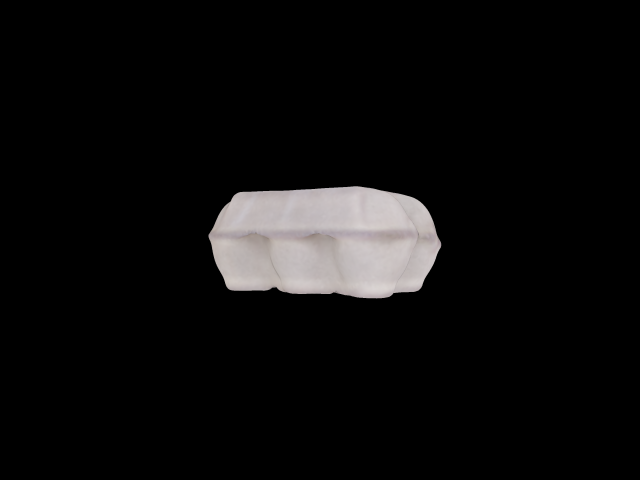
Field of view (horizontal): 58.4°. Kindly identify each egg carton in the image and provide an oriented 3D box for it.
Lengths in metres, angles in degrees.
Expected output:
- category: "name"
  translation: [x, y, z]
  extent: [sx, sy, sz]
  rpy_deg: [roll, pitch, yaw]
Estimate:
- category: "egg carton"
  translation: [0.004, 0.001, 0.400]
  extent: [0.149, 0.069, 0.107]
  rpy_deg: [0, 0, 29]
